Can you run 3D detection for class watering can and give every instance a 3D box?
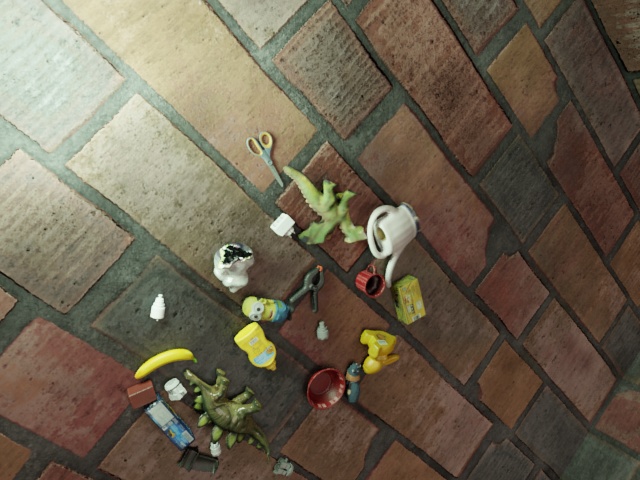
[{"bbox_3d":[0.286,0.003,1.963,0.226,0.105,0.340,-32,124,-20],"label":"watering can"}]

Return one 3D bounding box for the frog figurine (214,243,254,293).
[{"bbox_3d":[-0.278,0.089,1.692,0.139,0.124,0.155,-37,152,-25],"label":"frog figurine"}]

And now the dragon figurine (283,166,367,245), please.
[{"bbox_3d":[0.005,-0.090,1.797,0.408,0.123,0.241,18,99,-28],"label":"dragon figurine"}]
